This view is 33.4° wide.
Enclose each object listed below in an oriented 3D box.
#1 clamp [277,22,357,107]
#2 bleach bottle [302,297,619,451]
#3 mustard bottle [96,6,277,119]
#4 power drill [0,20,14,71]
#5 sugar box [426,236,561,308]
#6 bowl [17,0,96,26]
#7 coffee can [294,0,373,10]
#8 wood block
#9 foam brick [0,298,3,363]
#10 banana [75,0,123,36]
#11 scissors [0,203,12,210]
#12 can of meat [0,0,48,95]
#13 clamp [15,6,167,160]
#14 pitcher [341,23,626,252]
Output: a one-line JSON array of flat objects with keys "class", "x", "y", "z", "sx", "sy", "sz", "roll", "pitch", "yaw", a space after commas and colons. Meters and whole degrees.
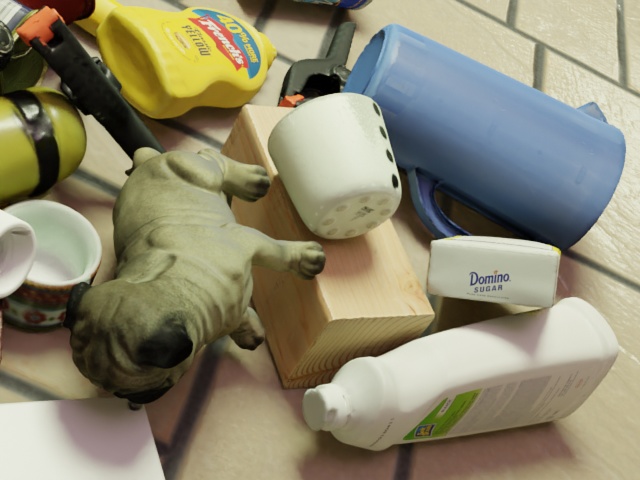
[{"class": "clamp", "x": 0.028, "y": -0.144, "z": 1.024, "sx": 0.120, "sy": 0.039, "sz": 0.171, "roll": 35, "pitch": 46, "yaw": 12}, {"class": "bleach bottle", "x": 0.100, "y": 0.101, "z": 0.776, "sx": 0.250, "sy": 0.103, "sz": 0.068, "roll": -3, "pitch": 43, "yaw": -36}, {"class": "mustard bottle", "x": -0.100, "y": -0.159, "z": 0.929, "sx": 0.096, "sy": 0.058, "sz": 0.191, "roll": 54, "pitch": 33, "yaw": 12}, {"class": "power drill", "x": -0.272, "y": -0.178, "z": 0.710, "sx": 0.057, "sy": 0.185, "sz": 0.187, "roll": 21, "pitch": 64, "yaw": -57}, {"class": "sugar box", "x": 0.139, "y": 0.023, "z": 0.836, "sx": 0.093, "sy": 0.048, "sz": 0.176, "roll": 6, "pitch": 5, "yaw": 13}, {"class": "bowl", "x": -0.261, "y": -0.208, "z": 0.847, "sx": 0.162, "sy": 0.162, "sz": 0.055, "roll": 29, "pitch": 73, "yaw": -4}, {"class": "coffee can", "x": -0.015, "y": -0.296, "z": 1.098, "sx": 0.140, "sy": 0.103, "sz": 0.103, "roll": 0, "pitch": 50, "yaw": -32}, {"class": "wood block", "x": -0.005, "y": 0.001, "z": 0.820, "sx": 0.090, "sy": 0.090, "sz": 0.206, "roll": 0, "pitch": 51, "yaw": -32}, {"class": "foam brick", "x": -0.234, "y": 0.064, "z": 0.643, "sx": 0.078, "sy": 0.051, "sz": 0.053, "roll": 10, "pitch": 45, "yaw": -25}, {"class": "banana", "x": -0.209, "y": -0.216, "z": 0.951, "sx": 0.198, "sy": 0.037, "sz": 0.069, "roll": 35, "pitch": 20, "yaw": 0}, {"class": "scissors", "x": -0.284, "y": -0.082, "z": 0.784, "sx": 0.202, "sy": 0.016, "sz": 0.096, "roll": 45, "pitch": 40, "yaw": 13}, {"class": "can of meat", "x": -0.256, "y": -0.151, "z": 0.803, "sx": 0.084, "sy": 0.102, "sz": 0.057, "roll": 30, "pitch": 64, "yaw": 1}, {"class": "clamp", "x": -0.160, "y": -0.103, "z": 0.780, "sx": 0.036, "sy": 0.210, "sz": 0.164, "roll": -41, "pitch": 79, "yaw": -4}, {"class": "pitcher", "x": 0.137, "y": -0.085, "z": 0.959, "sx": 0.242, "sy": 0.145, "sz": 0.149, "roll": 25, "pitch": 33, "yaw": -13}]
